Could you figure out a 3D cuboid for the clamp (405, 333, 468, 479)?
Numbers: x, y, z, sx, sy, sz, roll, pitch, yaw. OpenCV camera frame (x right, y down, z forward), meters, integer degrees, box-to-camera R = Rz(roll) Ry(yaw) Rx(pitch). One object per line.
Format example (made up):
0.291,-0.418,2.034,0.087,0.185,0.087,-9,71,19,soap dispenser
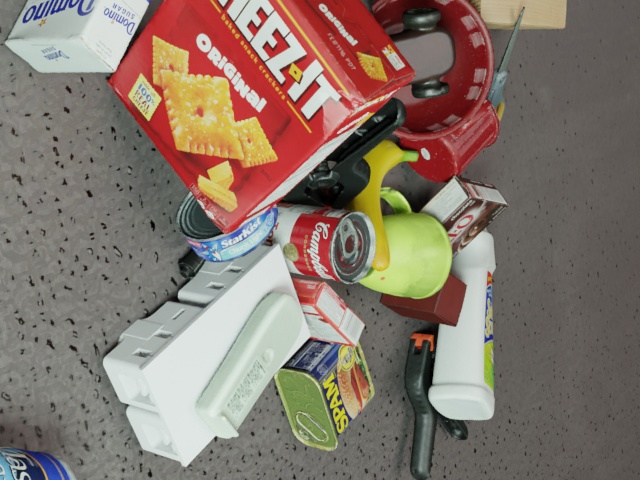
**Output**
0.130,0.198,1.274,0.120,0.039,0.171,-45,124,-51,clamp

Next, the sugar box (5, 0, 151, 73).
-0.159,-0.209,0.801,0.048,0.094,0.176,44,62,-44,sugar box

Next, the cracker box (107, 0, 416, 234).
-0.054,-0.122,0.810,0.072,0.214,0.164,-35,87,-42,cracker box

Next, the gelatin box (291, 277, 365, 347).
-0.008,0.068,1.053,0.089,0.073,0.030,47,59,-43,gelatin box

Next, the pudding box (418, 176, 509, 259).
0.147,-0.019,1.214,0.089,0.039,0.114,5,133,-52,pudding box

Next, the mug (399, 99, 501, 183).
0.148,-0.121,1.190,0.093,0.117,0.081,48,59,-8,mug

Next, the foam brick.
0.117,0.061,1.207,0.053,0.078,0.051,33,72,-49,foam brick

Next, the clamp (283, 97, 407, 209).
0.009,-0.073,0.997,0.210,0.164,0.036,57,24,-69,clamp

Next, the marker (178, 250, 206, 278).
-0.091,-0.010,0.980,0.121,0.020,0.020,-54,133,-32,marker

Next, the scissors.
0.196,-0.175,1.251,0.096,0.016,0.202,-41,155,-23,scissors

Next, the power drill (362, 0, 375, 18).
-0.004,-0.196,0.974,0.184,0.057,0.188,-3,99,-16,power drill

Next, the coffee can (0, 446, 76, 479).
-0.253,0.190,0.743,0.140,0.103,0.103,26,75,-50,coffee can

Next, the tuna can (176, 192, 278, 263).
-0.081,-0.021,0.937,0.086,0.086,0.033,-57,137,-28,tuna can

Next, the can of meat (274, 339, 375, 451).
0.007,0.151,1.101,0.083,0.058,0.102,-44,129,-41,can of meat

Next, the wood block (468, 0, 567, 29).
0.202,-0.295,1.245,0.205,0.090,0.091,-12,105,-51,wood block

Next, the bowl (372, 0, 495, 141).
0.100,-0.186,1.127,0.162,0.055,0.162,-2,98,-14,bowl

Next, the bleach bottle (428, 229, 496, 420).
0.175,0.079,1.262,0.102,0.068,0.251,53,40,-59,bleach bottle

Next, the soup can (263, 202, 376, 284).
-0.007,0.001,1.019,0.068,0.102,0.068,-13,107,-50,soup can

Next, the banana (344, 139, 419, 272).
0.058,-0.049,1.108,0.197,0.069,0.037,-70,179,-45,banana
